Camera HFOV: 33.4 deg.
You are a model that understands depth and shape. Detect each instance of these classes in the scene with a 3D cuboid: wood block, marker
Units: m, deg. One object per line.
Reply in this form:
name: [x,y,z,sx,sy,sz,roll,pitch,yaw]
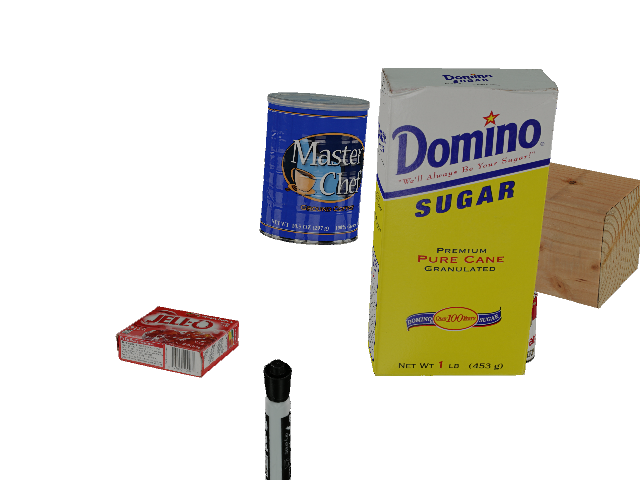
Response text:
wood block: [0.175,-0.020,0.969,0.206,0.090,0.090,15,30,34]
marker: [-0.029,0.131,0.739,0.020,0.121,0.020,1,34,-1]

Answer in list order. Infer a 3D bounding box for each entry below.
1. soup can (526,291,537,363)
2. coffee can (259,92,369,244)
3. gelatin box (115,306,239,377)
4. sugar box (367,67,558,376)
soup can: [0.212,0.083,1.215,0.068,0.102,0.068,-1,15,0]
coffee can: [-0.007,-0.075,1.083,0.103,0.140,0.103,4,12,-1]
gelatin box: [-0.130,0.090,0.976,0.089,0.030,0.073,9,20,22]
sugar box: [0.077,-0.008,0.608,0.093,0.176,0.048,-1,26,-3]
